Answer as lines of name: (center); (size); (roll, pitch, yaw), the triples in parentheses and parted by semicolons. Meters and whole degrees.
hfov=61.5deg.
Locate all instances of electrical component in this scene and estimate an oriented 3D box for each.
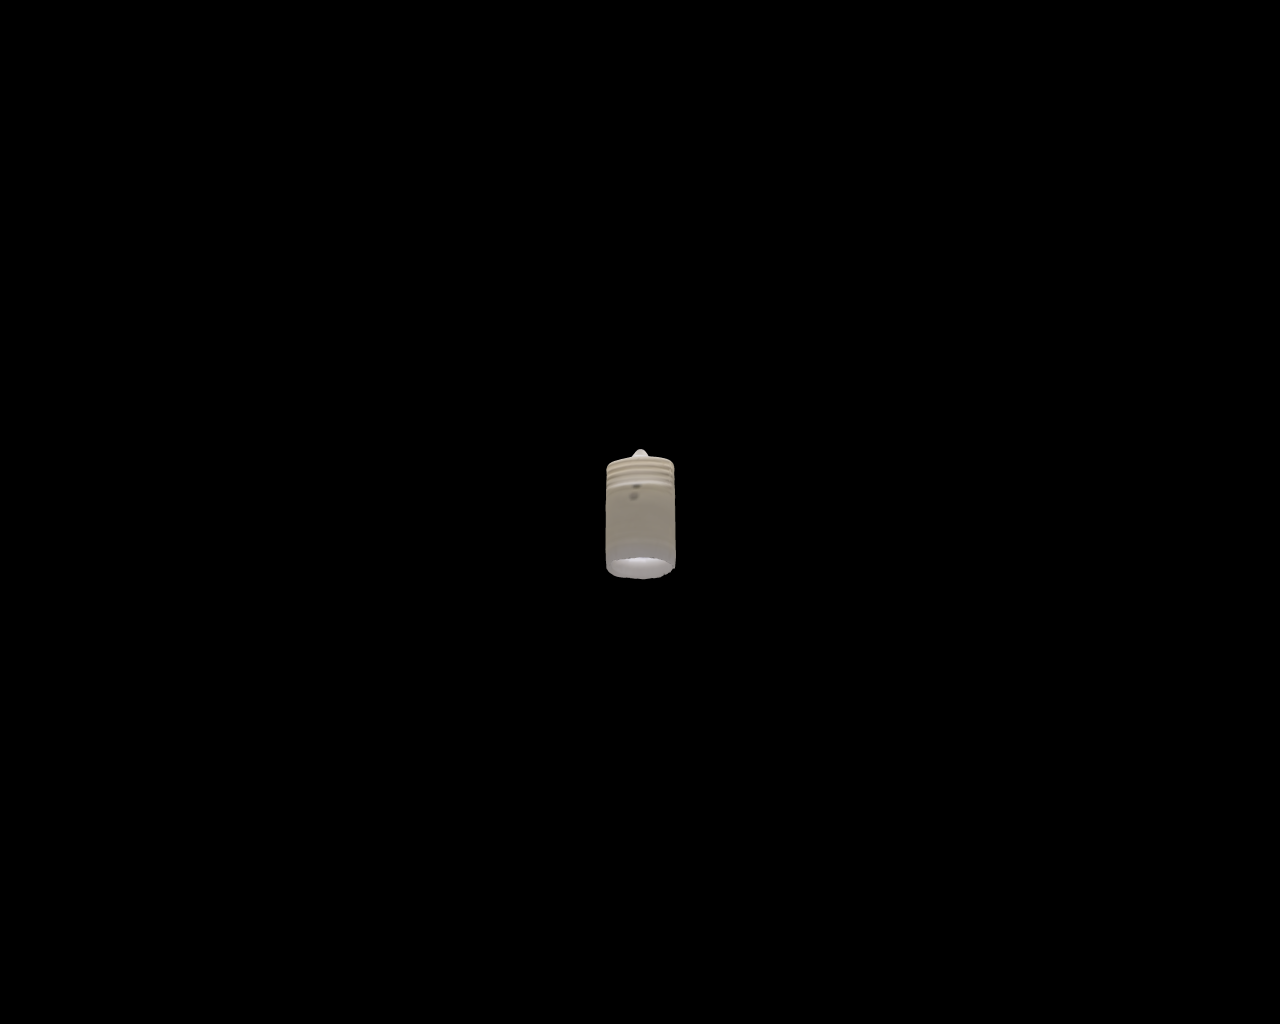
electrical component: (0.001, -0.003, 0.650); (0.043, 0.081, 0.043); (0, -22, 0)
